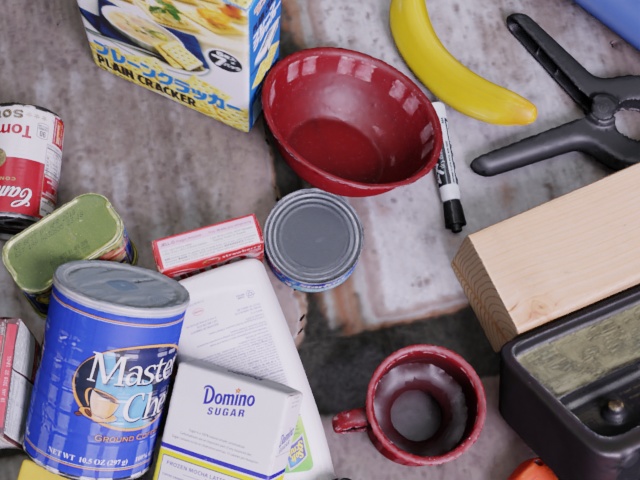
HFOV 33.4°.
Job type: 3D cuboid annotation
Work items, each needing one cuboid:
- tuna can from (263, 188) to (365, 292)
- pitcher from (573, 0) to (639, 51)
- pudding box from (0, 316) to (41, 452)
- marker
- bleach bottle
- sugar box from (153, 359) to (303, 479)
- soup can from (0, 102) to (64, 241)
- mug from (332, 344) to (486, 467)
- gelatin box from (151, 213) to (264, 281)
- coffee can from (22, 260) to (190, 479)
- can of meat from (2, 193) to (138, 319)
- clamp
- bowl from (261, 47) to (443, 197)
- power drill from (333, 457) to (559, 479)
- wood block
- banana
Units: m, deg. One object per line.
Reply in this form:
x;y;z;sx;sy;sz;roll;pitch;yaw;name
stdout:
-0.006;0.001;0.915;0.086;0.034;0.086;1;73;-3;tuna can
0.325;-0.231;0.952;0.243;0.149;0.144;42;65;6;pitcher
-0.246;0.114;0.826;0.039;0.113;0.090;5;72;-2;pudding box
0.112;-0.064;0.949;0.020;0.020;0.121;-7;73;-5;marker
-0.052;0.147;0.854;0.102;0.068;0.251;-19;78;-2;bleach bottle
-0.078;0.187;0.804;0.093;0.048;0.176;15;90;17;sugar box
-0.255;-0.057;0.903;0.068;0.068;0.102;3;72;-2;soup can
0.067;0.139;0.851;0.117;0.081;0.093;-11;74;-7;mug
-0.092;0.013;0.886;0.089;0.073;0.030;-17;75;-8;gelatin box
-0.163;0.098;0.811;0.103;0.102;0.140;15;104;1;coffee can
-0.204;0.013;0.875;0.102;0.084;0.057;-35;78;-13;can of meat
0.243;-0.104;0.959;0.210;0.036;0.164;21;74;8;clamp
0.021;-0.091;0.918;0.162;0.055;0.162;11;50;-13;bowl
0.109;0.236;0.807;0.187;0.057;0.184;-20;67;-27;power drill
0.227;0.008;0.896;0.206;0.090;0.091;-23;75;-9;wood block
0.115;-0.163;0.956;0.037;0.070;0.198;-5;56;-50;banana
